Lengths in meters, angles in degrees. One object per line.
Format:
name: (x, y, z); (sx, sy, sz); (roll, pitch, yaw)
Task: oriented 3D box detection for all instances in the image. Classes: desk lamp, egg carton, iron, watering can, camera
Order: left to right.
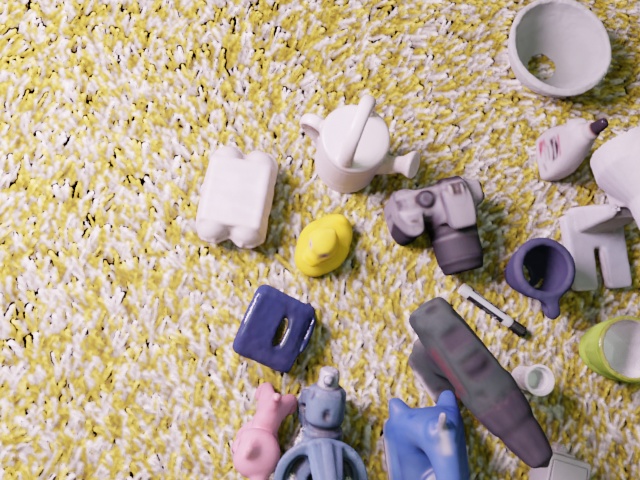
egg carton: (-0.123, -0.064, 0.847); (0.107, 0.069, 0.150); (9, 80, -3)
watering can: (0.056, -0.138, 0.811); (0.173, 0.194, 0.101); (4, 80, -4)
iron: (0.163, 0.341, 0.765); (0.118, 0.141, 0.258); (-7, 81, -6)
camera: (0.183, -0.016, 0.849); (0.143, 0.100, 0.137); (-12, 81, -7)
desk lamp: (0.443, -0.038, 0.817); (0.118, 0.213, 0.203); (-5, 81, -5)

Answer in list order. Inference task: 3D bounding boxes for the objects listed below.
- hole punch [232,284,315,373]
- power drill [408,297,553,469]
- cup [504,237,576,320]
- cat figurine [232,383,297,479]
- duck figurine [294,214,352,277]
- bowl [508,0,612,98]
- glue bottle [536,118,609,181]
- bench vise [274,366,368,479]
hole punch: (-0.062, 0.124, 0.808); (0.101, 0.091, 0.109); (23, 79, 0)
power drill: (0.193, 0.183, 0.760); (0.076, 0.208, 0.229); (-35, 85, -9)
cup: (0.318, 0.061, 0.850); (0.092, 0.095, 0.118); (-11, 81, -6)
cat figurine: (-0.077, 0.263, 0.770); (0.067, 0.117, 0.128); (22, 79, 0)
duck figurine: (0.008, 0.003, 0.838); (0.077, 0.086, 0.105); (40, 79, 3)
bowl: (0.374, -0.299, 0.927); (0.167, 0.074, 0.167); (1, 80, -5)
glue bottle: (0.376, -0.145, 0.851); (0.037, 0.173, 0.078); (-7, 81, -6)
bench vise: (-0.006, 0.273, 0.722); (0.121, 0.219, 0.207); (-12, 81, -6)
